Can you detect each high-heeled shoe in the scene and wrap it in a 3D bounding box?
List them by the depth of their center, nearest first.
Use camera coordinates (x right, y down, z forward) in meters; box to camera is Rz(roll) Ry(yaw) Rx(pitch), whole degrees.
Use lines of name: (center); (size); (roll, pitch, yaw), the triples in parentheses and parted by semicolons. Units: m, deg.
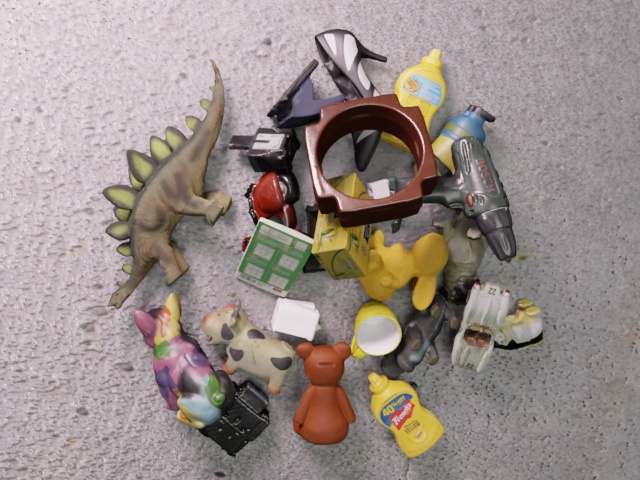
high-heeled shoe: (0.045, -0.258, 0.987); (0.145, 0.086, 0.248); (9, 88, -13)

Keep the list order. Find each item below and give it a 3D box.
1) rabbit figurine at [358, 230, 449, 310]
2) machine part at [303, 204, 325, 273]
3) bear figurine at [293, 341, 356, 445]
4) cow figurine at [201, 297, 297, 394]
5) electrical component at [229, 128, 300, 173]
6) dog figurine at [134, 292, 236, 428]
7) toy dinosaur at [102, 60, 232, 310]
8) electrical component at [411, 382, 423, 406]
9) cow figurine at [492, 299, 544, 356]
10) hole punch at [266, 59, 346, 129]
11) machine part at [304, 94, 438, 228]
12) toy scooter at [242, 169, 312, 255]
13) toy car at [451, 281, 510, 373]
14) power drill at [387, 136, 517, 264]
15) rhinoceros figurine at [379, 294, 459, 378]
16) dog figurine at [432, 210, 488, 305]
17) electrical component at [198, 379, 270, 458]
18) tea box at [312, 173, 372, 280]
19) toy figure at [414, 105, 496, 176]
rabbit figurine: (0.164, 0.053, 1.013); (0.173, 0.122, 0.162); (-24, 104, 16)
machine part: (-0.002, -0.003, 1.044); (0.084, 0.039, 0.138); (-1, 100, -2)
bear figurine: (0.004, 0.294, 1.062); (0.120, 0.132, 0.195); (-3, 84, -8)
cow figurine: (-0.137, 0.197, 1.033); (0.195, 0.085, 0.127); (28, 100, -8)
electrical component: (-0.103, -0.163, 0.977); (0.119, 0.047, 0.075); (1, 55, 17)
dog figurine: (-0.253, 0.211, 0.976); (0.108, 0.192, 0.219); (-29, 110, -32)
toy dinosaur: (-0.264, -0.087, 0.965); (0.198, 0.105, 0.471); (32, 89, -8)
electrical component: (0.184, 0.347, 1.130); (0.063, 0.021, 0.094); (38, 91, -12)
cow figurine: (0.380, 0.194, 1.113); (0.167, 0.068, 0.098); (-18, 107, -3)
hole punch: (-0.027, -0.242, 0.961); (0.092, 0.142, 0.116); (45, 79, -16)
machine part: (0.082, -0.130, 0.894); (0.201, 0.087, 0.201); (-11, 72, 1)
toy scooter: (-0.095, -0.039, 1.007); (0.135, 0.075, 0.183); (-13, 94, 13)
toy car: (0.304, 0.167, 1.027); (0.074, 0.056, 0.201); (14, 121, 10)
power drill: (0.224, -0.061, 0.945); (0.207, 0.086, 0.232); (-9, 78, 14)
rhinoceros figurine: (0.187, 0.191, 1.059); (0.073, 0.112, 0.190); (30, 97, -27)
dog figurine: (0.304, 0.019, 1.074); (0.172, 0.121, 0.190); (-31, 130, -23)
electrical component: (-0.166, 0.345, 1.065); (0.115, 0.058, 0.134); (42, 92, -13)
tea box: (0.045, -0.024, 0.968); (0.068, 0.170, 0.098); (-11, 142, 25)
toy figure: (0.254, -0.176, 1.032); (0.089, 0.082, 0.180); (32, 99, 3)
